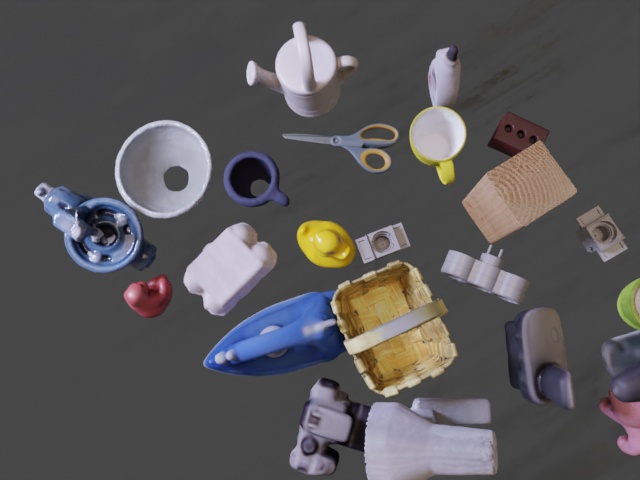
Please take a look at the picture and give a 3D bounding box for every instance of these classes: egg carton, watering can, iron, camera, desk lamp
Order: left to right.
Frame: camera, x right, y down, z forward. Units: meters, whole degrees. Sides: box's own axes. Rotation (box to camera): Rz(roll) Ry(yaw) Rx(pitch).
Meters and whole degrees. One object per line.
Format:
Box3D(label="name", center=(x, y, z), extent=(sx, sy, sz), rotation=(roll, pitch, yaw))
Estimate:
Box3D(label="egg carton", center=(-0.150, 0.047, 0.957), extent=(0.107, 0.069, 0.150), rotation=(44, 88, 8))
Box3D(label="iron", center=(-0.079, 0.163, 0.901), extent=(0.258, 0.141, 0.118), rotation=(-19, 82, 2))
Box3D(label="watering can", center=(-0.028, -0.274, 0.925), extent=(0.173, 0.194, 0.101), rotation=(-30, 81, 0))
Box3D(label="camera", center=(0.035, 0.304, 0.895), extent=(0.136, 0.101, 0.143), rotation=(15, 84, 6))
Box3D(label="desk lamp", center=(0.166, 0.289, 0.830), extent=(0.203, 0.213, 0.118), rotation=(-2, 83, 4))

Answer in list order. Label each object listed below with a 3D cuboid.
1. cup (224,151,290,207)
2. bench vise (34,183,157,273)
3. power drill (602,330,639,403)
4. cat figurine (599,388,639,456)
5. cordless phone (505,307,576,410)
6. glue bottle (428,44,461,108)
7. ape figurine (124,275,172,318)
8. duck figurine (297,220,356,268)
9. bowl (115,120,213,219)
Box3D(label="cup", center=(-0.095, -0.087, 0.957), extent=(0.117, 0.095, 0.092), rotation=(33, 86, 8))
Box3D(label="bench vise", center=(-0.383, -0.019, 0.907), extent=(0.207, 0.220, 0.121), rotation=(16, 84, 6))
Box3D(label="power drill", center=(0.495, 0.176, 0.822), extent=(0.229, 0.208, 0.075), rotation=(-19, 82, 2))
Box3D(label="cat figurine", center=(0.477, 0.267, 0.858), extent=(0.067, 0.118, 0.128), rotation=(-28, 82, 1))
Box3D(label="cordless phone", center=(0.341, 0.174, 0.846), extent=(0.094, 0.185, 0.147), rotation=(-8, 82, 4))
Box3D(label="glue bottle", center=(0.202, -0.271, 0.917), extent=(0.037, 0.173, 0.078), rotation=(-12, 82, 3))
Box3D(label="ape figurine", center=(-0.291, 0.092, 0.951), extent=(0.077, 0.092, 0.076), rotation=(3, 83, 5))
Box3D(label="duck figurine", center=(0.009, 0.003, 0.942), extent=(0.104, 0.086, 0.077), rotation=(30, 86, 7))
Box3D(label="bowl", center=(-0.257, -0.115, 0.982), extent=(0.167, 0.075, 0.167), rotation=(-1, 83, 4))
